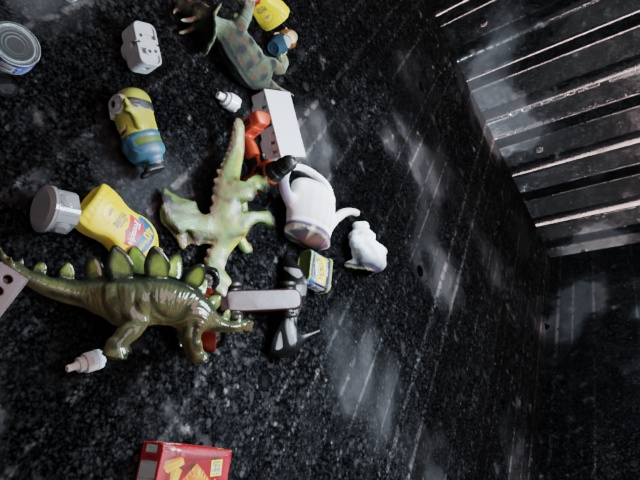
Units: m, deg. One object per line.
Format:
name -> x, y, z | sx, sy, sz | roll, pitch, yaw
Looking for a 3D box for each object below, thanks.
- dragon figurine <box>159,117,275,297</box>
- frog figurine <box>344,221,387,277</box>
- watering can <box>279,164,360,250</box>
dragon figurine -> -0.237, -0.079, 1.140 | 0.244, 0.121, 0.413 | -6, 80, -45
frog figurine -> 0.146, 0.020, 1.572 | 0.136, 0.122, 0.161 | 20, 72, -26
watering can -> 0.004, -0.072, 1.433 | 0.343, 0.103, 0.229 | 32, 54, -41
